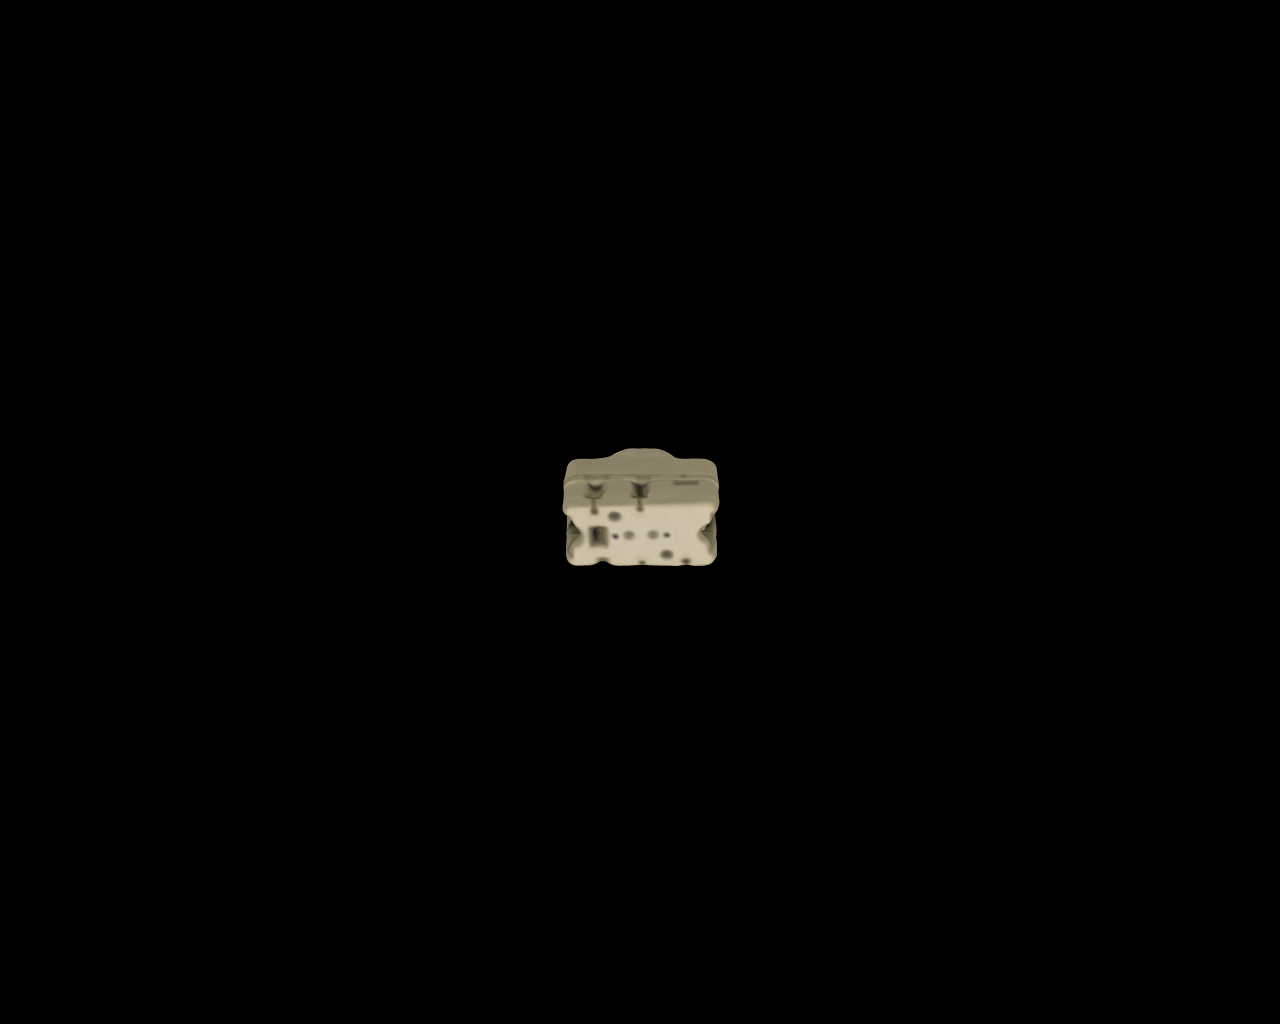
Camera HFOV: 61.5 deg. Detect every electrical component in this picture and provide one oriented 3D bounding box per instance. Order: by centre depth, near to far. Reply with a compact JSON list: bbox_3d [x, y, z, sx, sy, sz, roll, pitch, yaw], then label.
[{"bbox_3d":[0.001,-0.003,0.650,0.089,0.050,0.056,0,37,0],"label":"electrical component"}]
